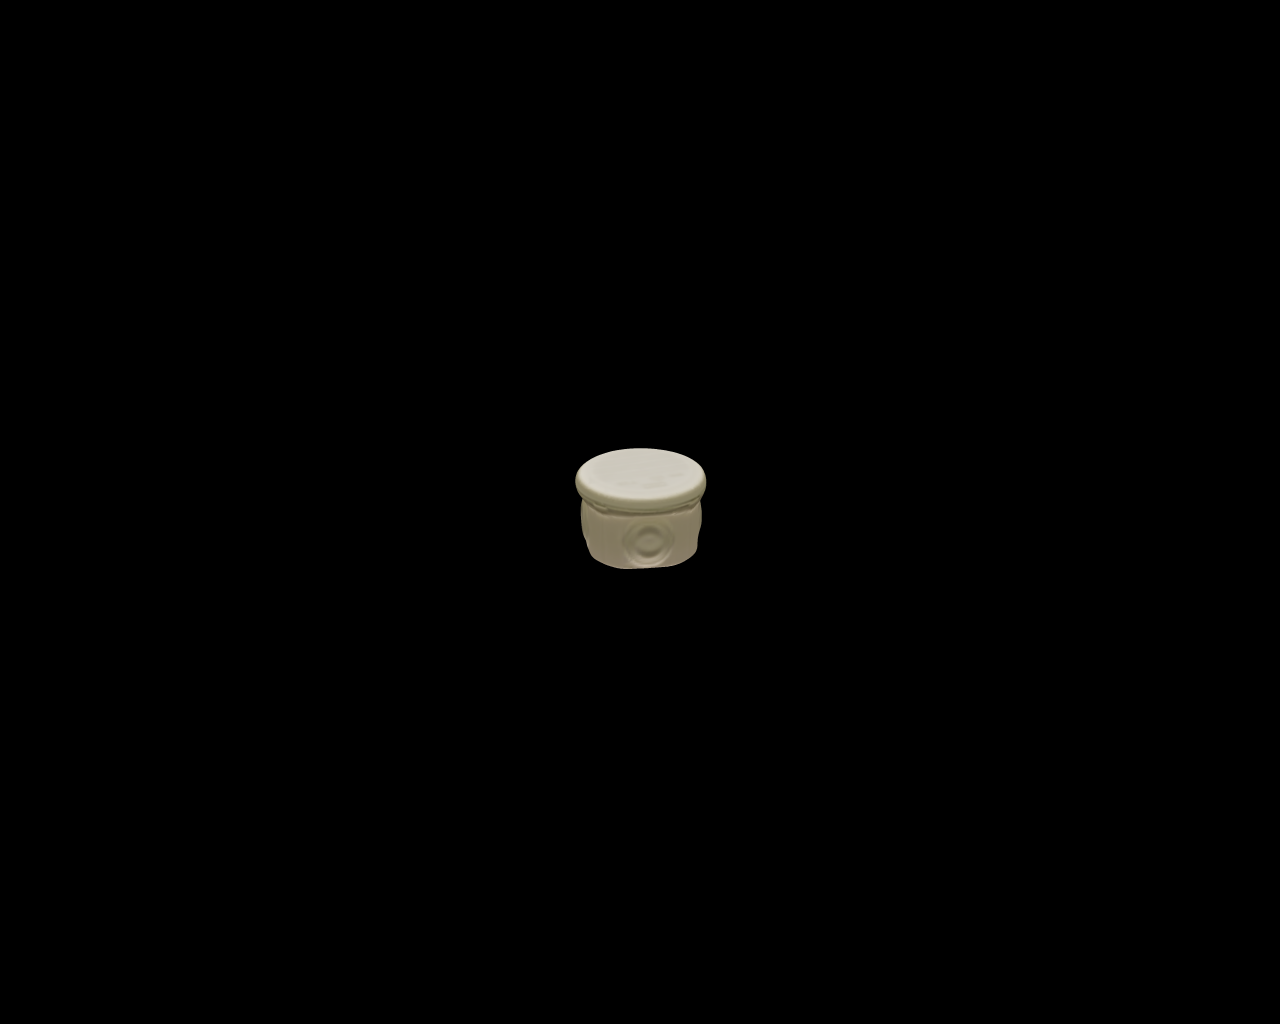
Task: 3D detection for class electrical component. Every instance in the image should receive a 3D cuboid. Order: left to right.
[{"bbox_3d":[0.001,-0.003,0.650,0.080,0.050,0.080,0,26,0],"label":"electrical component"}]
